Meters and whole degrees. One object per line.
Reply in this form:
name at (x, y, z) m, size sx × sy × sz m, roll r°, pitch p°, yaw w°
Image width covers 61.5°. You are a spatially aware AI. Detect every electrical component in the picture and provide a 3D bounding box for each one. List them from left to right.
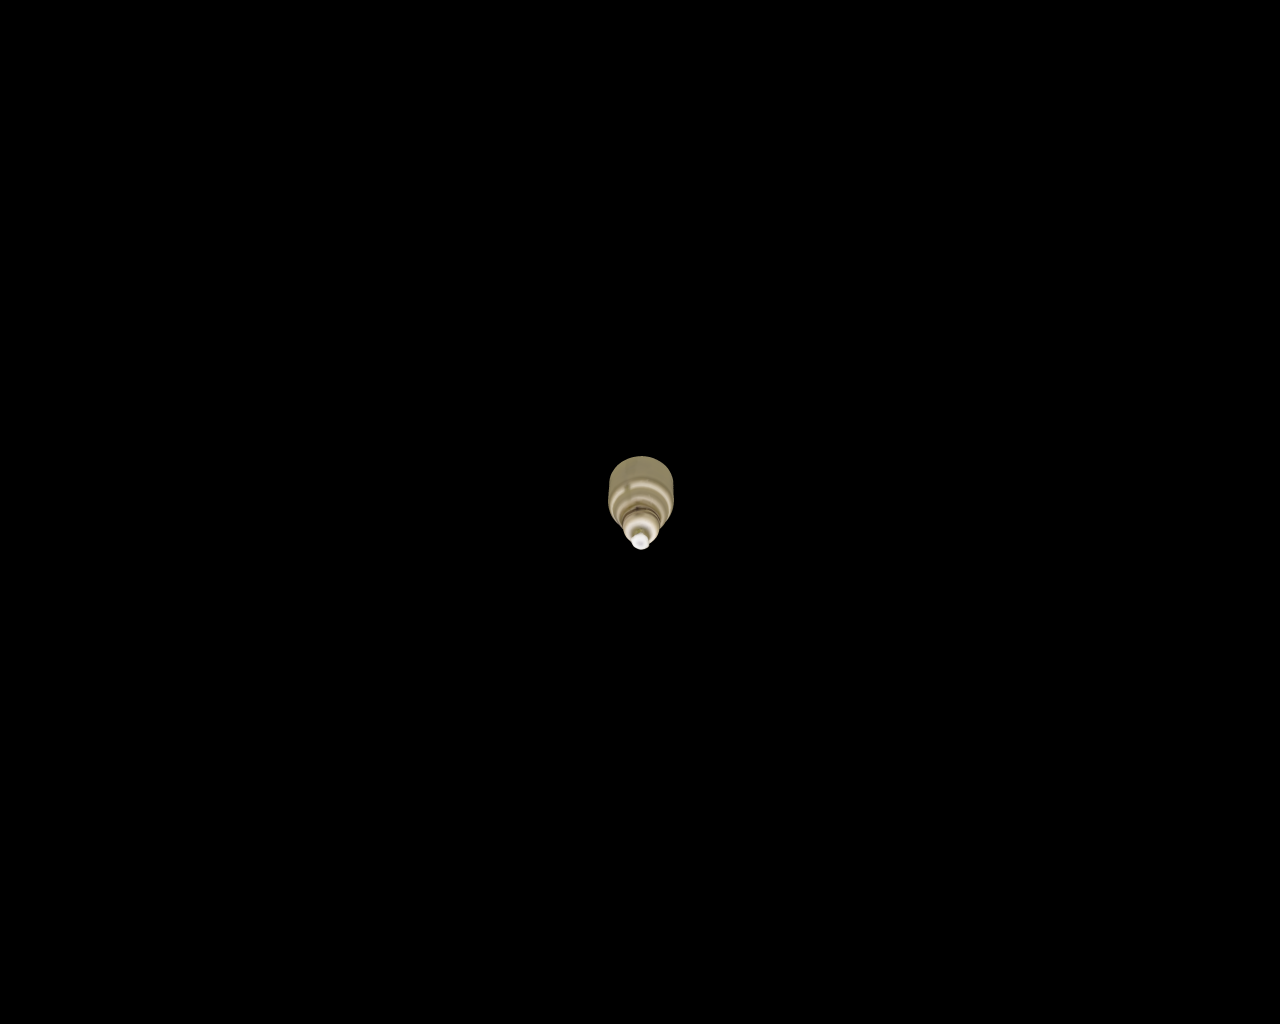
electrical component at (0.001, -0.003, 0.650) m, size 0.040 × 0.040 × 0.078 m, roll 0°, pitch 32°, yaw 0°
